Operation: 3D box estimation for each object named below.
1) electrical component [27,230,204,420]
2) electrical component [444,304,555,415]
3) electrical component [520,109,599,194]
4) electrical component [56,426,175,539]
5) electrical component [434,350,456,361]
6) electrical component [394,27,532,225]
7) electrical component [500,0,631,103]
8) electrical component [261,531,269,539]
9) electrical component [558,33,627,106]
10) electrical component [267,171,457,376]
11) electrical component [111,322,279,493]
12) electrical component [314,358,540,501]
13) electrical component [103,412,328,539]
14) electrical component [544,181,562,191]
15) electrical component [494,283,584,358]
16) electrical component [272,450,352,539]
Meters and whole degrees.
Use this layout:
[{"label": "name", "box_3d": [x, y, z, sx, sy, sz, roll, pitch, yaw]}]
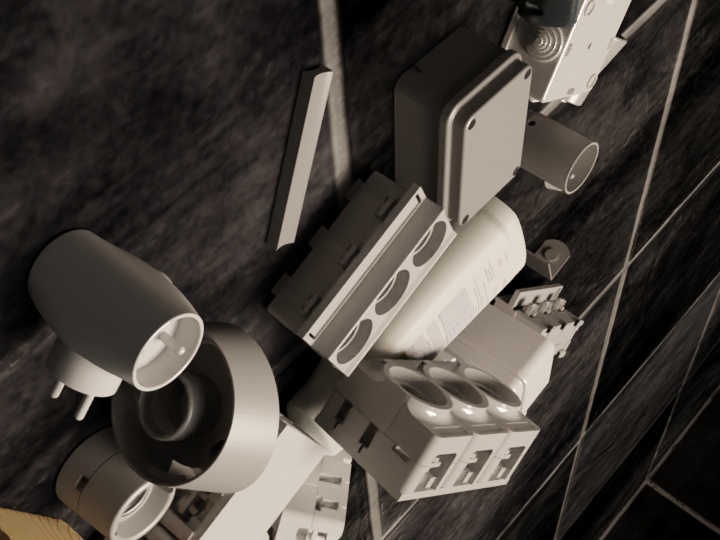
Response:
[{"label": "electrical component", "box_3d": [-0.125, 0.034, 0.516, 0.079, 0.077, 0.044, -61, 155, 13]}, {"label": "electrical component", "box_3d": [0.106, 0.075, 0.940, 0.057, 0.113, 0.078, -46, 154, -26]}, {"label": "electrical component", "box_3d": [0.135, -0.096, 0.817, 0.043, 0.081, 0.043, -41, 150, -29]}, {"label": "electrical component", "box_3d": [-0.143, 0.128, 0.637, 0.055, 0.047, 0.055, -41, 152, -28]}, {"label": "electrical component", "box_3d": [0.037, 0.083, 0.894, 0.066, 0.055, 0.048, -48, 154, -17]}, {"label": "electrical component", "box_3d": [0.069, -0.095, 0.729, 0.078, 0.057, 0.113, -43, 153, -25]}, {"label": "electrical component", "box_3d": [0.149, -0.173, 0.786, 0.100, 0.048, 0.099, -22, 139, -50]}, {"label": "electrical component", "box_3d": [-0.106, 0.211, 0.807, 0.065, 0.047, 0.076, -46, 154, -20]}, {"label": "electrical component", "box_3d": [0.176, -0.165, 0.857, 0.044, 0.044, 0.065, -11, 135, -57]}, {"label": "electrical component", "box_3d": [0.000, 0.000, 0.716, 0.121, 0.063, 0.078, -52, 155, -7]}, {"label": "electrical component", "box_3d": [-0.091, 0.077, 0.611, 0.064, 0.099, 0.099, 14, 108, -57]}, {"label": "electrical component", "box_3d": [0.054, 0.109, 0.779, 0.150, 0.089, 0.061, 8, 116, -54]}, {"label": "electrical component", "box_3d": [-0.102, 0.155, 0.726, 0.150, 0.062, 0.089, -52, 155, -7]}, {"label": "electrical component", "box_3d": [0.152, -0.096, 0.880, 0.048, 0.055, 0.066, -59, 155, 7]}, {"label": "electrical component", "box_3d": [0.179, 0.059, 1.110, 0.121, 0.063, 0.078, -4, 125, -60]}, {"label": "electrical component", "box_3d": [-0.041, 0.177, 0.838, 0.089, 0.056, 0.050, -83, -173, -56]}]
